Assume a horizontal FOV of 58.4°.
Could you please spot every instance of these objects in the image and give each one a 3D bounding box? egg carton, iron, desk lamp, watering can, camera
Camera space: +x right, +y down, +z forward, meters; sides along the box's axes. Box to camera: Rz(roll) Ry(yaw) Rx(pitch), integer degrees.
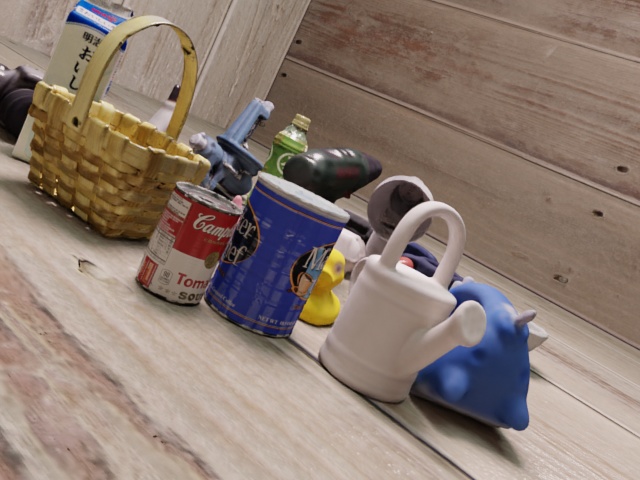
[{"bbox_3d":[0.010,0.004,1.040,0.150,0.069,0.107,29,9,13],"label":"egg carton"},{"bbox_3d":[0.167,0.107,0.669,0.119,0.141,0.258,25,9,-10],"label":"iron"},{"bbox_3d":[0.138,-0.024,1.099,0.118,0.213,0.203,27,9,6],"label":"desk lamp"},{"bbox_3d":[0.090,0.057,0.567,0.172,0.194,0.101,32,11,32],"label":"watering can"},{"bbox_3d":[-0.444,-0.204,0.834,0.144,0.101,0.136,18,12,-43],"label":"camera"}]

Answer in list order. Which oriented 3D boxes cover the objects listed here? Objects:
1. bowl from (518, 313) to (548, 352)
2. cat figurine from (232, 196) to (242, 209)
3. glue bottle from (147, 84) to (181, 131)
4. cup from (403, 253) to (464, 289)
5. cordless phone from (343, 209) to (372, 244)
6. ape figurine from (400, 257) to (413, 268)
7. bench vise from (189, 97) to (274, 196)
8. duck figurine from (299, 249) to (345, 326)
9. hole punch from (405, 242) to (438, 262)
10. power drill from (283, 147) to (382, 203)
[{"bbox_3d":[0.305,0.155,1.005,0.167,0.075,0.167,26,9,-4],"label":"bowl"},{"bbox_3d":[-0.073,-0.010,0.728,0.127,0.118,0.067,31,10,25],"label":"cat figurine"},{"bbox_3d":[-0.261,-0.169,0.924,0.037,0.173,0.078,30,10,22],"label":"glue bottle"},{"bbox_3d":[0.177,0.083,0.985,0.118,0.095,0.092,26,9,-1],"label":"cup"},{"bbox_3d":[0.121,-0.051,1.298,0.147,0.185,0.094,30,10,20],"label":"cordless phone"},{"bbox_3d":[0.115,0.068,0.903,0.076,0.092,0.077,22,10,-27],"label":"ape figurine"},{"bbox_3d":[-0.174,-0.201,1.198,0.121,0.220,0.208,28,9,10],"label":"bench vise"},{"bbox_3d":[0.001,0.049,0.705,0.077,0.086,0.104,27,9,3],"label":"duck figurine"},{"bbox_3d":[0.212,0.056,1.248,0.108,0.091,0.101,33,11,36],"label":"hole punch"},{"bbox_3d":[0.002,-0.046,0.855,0.075,0.208,0.230,30,10,23],"label":"power drill"}]
